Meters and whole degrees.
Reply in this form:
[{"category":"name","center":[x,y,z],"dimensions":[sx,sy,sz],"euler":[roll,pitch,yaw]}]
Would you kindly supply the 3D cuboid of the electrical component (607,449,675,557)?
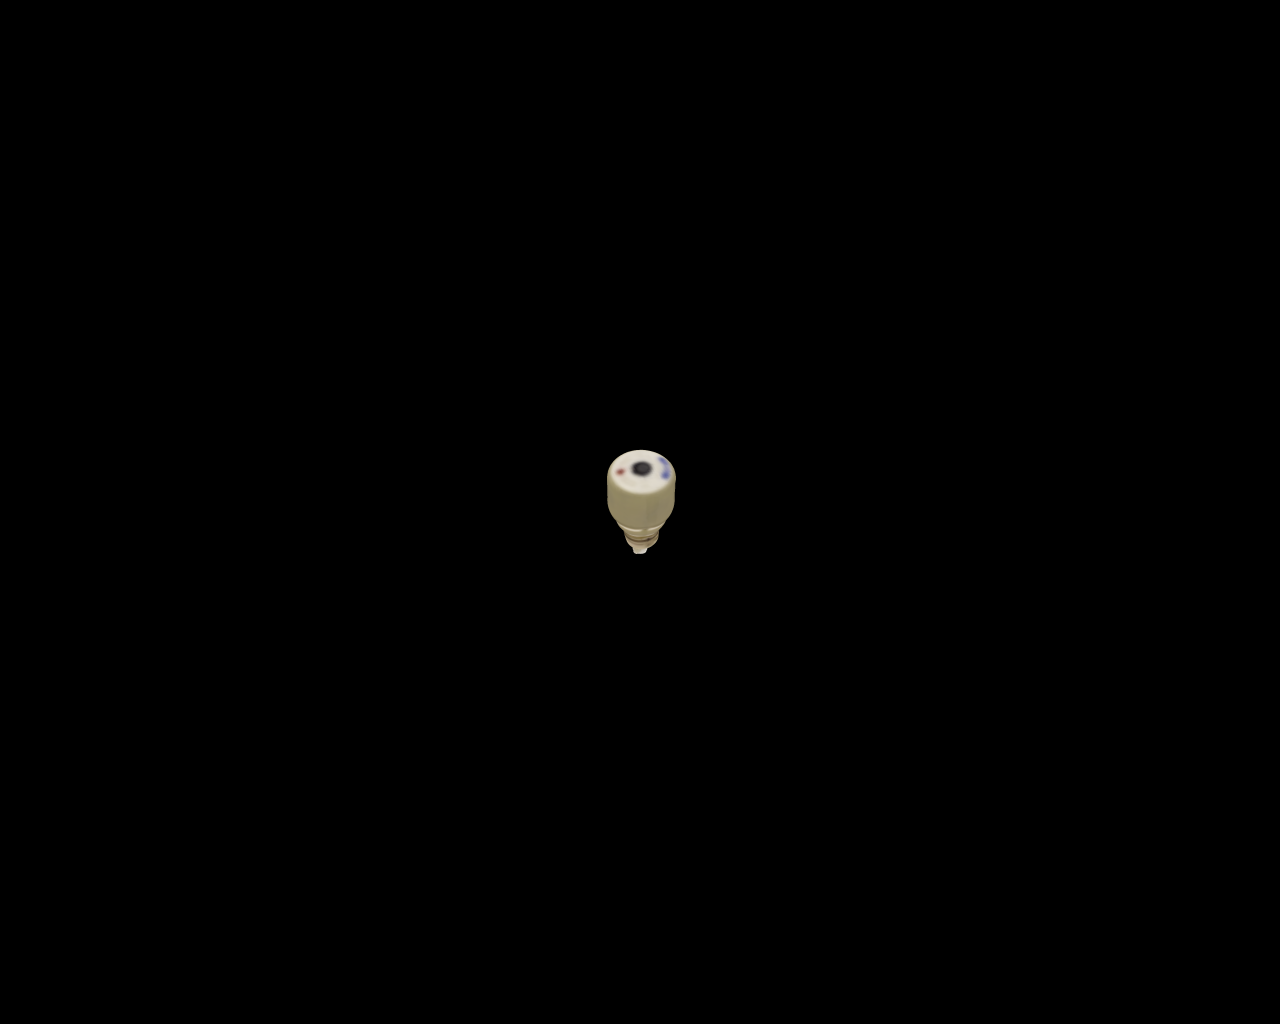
[{"category":"electrical component","center":[0.001,-0.003,0.650],"dimensions":[0.040,0.040,0.078],"euler":[0,-42,0]}]
